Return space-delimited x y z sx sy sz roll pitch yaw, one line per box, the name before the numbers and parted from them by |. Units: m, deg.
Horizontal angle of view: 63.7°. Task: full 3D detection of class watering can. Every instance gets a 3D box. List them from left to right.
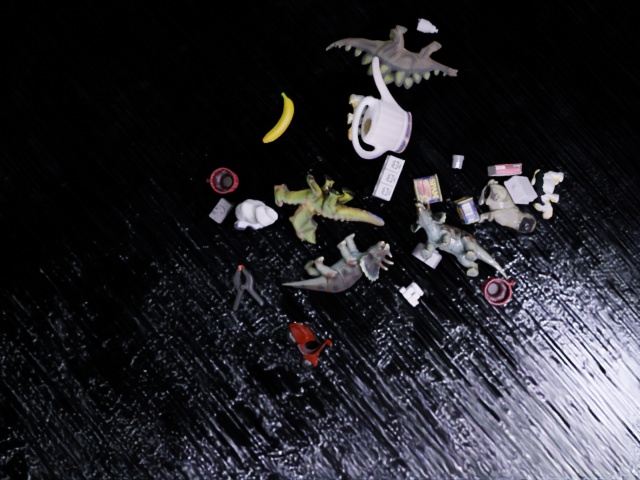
watering can | 0.227 -0.446 1.807 0.223 0.104 0.348 14 90 -26

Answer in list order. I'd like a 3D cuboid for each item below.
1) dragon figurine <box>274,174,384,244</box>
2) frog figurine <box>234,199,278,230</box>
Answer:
dragon figurine | 0.006 -0.095 1.884 0.411 0.123 0.239 37 111 5
frog figurine | -0.224 -0.100 1.851 0.136 0.157 0.125 21 60 -29
